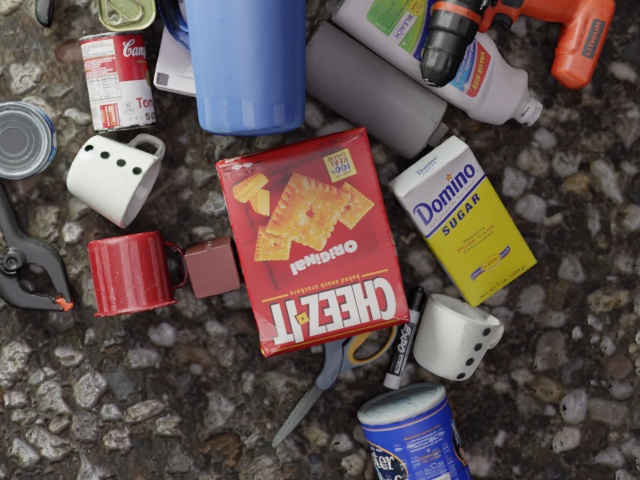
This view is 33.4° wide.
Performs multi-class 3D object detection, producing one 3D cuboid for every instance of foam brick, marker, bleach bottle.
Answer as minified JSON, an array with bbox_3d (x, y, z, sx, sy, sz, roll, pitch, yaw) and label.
[{"bbox_3d":[-0.117,0.029,1.169,0.053,0.078,0.051,-14,99,-3],"label":"foam brick"},{"bbox_3d":[0.098,0.111,1.221,0.020,0.020,0.121,16,92,-6],"label":"marker"},{"bbox_3d":[0.141,-0.212,1.171,0.250,0.068,0.102,33,90,-10],"label":"bleach bottle"}]

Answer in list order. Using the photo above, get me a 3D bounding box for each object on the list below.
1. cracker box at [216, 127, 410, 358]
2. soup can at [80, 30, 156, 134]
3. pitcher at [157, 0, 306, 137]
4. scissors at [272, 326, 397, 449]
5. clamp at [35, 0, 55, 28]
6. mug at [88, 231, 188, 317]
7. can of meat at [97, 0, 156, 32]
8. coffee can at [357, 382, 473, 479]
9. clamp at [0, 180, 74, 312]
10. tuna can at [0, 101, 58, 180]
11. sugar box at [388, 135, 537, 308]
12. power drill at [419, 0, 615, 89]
[{"bbox_3d":[-0.007,0.001,1.138,0.164,0.072,0.214,-14,95,-3],"label":"cracker box"},{"bbox_3d":[-0.216,-0.169,1.144,0.068,0.068,0.102,-8,97,-4],"label":"soup can"},{"bbox_3d":[-0.083,-0.230,1.062,0.144,0.149,0.243,-7,105,-17],"label":"pitcher"},{"bbox_3d":[-0.002,0.142,1.220,0.202,0.016,0.096,-38,100,-1],"label":"scissors"},{"bbox_3d":[-0.277,-0.343,1.135,0.164,0.036,0.210,-34,101,-1],"label":"clamp"},{"bbox_3d":[-0.196,0.034,1.165,0.117,0.093,0.081,-11,93,-34],"label":"mug"},{"bbox_3d":[-0.202,-0.268,1.099,0.057,0.084,0.102,-8,104,-7],"label":"can of meat"},{"bbox_3d":[0.111,0.244,1.197,0.103,0.103,0.140,-18,97,-2],"label":"coffee can"},{"bbox_3d":[-0.348,0.027,1.170,0.120,0.039,0.171,-40,98,2],"label":"clamp"},{"bbox_3d":[-0.331,-0.108,1.159,0.086,0.034,0.086,0,96,-5],"label":"tuna can"},{"bbox_3d":[0.158,-0.018,1.173,0.093,0.048,0.176,-37,121,0],"label":"sugar box"},{"bbox_3d":[0.207,-0.225,1.125,0.187,0.057,0.184,19,93,-20],"label":"power drill"}]
